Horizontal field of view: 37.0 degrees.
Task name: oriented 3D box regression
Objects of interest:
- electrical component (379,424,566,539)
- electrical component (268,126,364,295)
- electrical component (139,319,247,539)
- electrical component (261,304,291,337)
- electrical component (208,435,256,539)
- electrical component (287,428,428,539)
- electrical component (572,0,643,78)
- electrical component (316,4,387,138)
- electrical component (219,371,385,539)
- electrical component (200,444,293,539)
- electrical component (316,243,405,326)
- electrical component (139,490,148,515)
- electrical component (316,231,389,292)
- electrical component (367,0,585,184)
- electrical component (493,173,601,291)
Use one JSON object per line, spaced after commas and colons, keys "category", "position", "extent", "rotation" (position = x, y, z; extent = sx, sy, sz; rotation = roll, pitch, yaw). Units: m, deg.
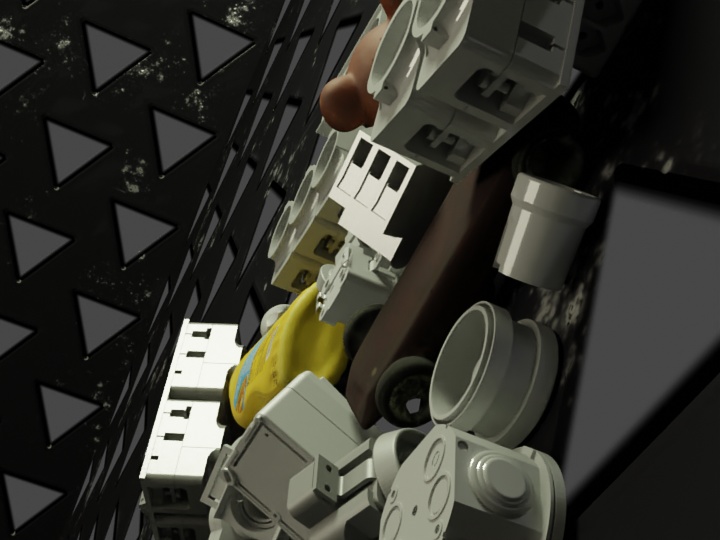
{"category": "electrical component", "position": [0.044, 0.105, 0.436], "extent": [0.080, 0.051, 0.080], "rotation": [-60, 15, 29]}
{"category": "electrical component", "position": [-0.021, -0.052, 0.912], "extent": [0.150, 0.062, 0.089], "rotation": [-53, 20, 46]}
{"category": "electrical component", "position": [-0.140, 0.147, 0.970], "extent": [0.186, 0.060, 0.105], "rotation": [-84, -6, -49]}
{"category": "electrical component", "position": [-0.068, 0.052, 0.970], "extent": [0.062, 0.043, 0.043], "rotation": [-161, 93, -78]}
{"category": "electrical component", "position": [-0.077, 0.179, 0.783], "extent": [0.074, 0.052, 0.138], "rotation": [-40, 31, 63]}
{"category": "electrical component", "position": [0.014, 0.111, 0.508], "extent": [0.057, 0.078, 0.058], "rotation": [-40, 24, 25]}
{"category": "electrical component", "position": [0.115, -0.151, 0.576], "extent": [0.065, 0.047, 0.076], "rotation": [-62, 15, 23]}
{"category": "electrical component", "position": [0.017, -0.161, 0.935], "extent": [0.121, 0.063, 0.078], "rotation": [127, 160, -46]}
{"category": "electrical component", "position": [-0.018, 0.113, 0.605], "extent": [0.061, 0.096, 0.061], "rotation": [-40, -13, -51]}
{"category": "electrical component", "position": [-0.059, 0.151, 0.717], "extent": [0.042, 0.081, 0.064], "rotation": [-66, -15, 4]}
{"category": "electrical component", "position": [0.010, 0.018, 0.681], "extent": [0.042, 0.064, 0.081], "rotation": [-87, 23, -56]}
{"category": "electrical component", "position": [-0.174, 0.212, 1.047], "extent": [0.080, 0.080, 0.051], "rotation": [131, 151, -53]}
{"category": "electrical component", "position": [0.000, 0.000, 0.786], "extent": [0.055, 0.048, 0.066], "rotation": [-54, 18, 22]}
{"category": "electrical component", "position": [0.064, -0.153, 0.536], "extent": [0.105, 0.060, 0.186], "rotation": [-41, 31, 60]}
{"category": "electrical component", "position": [0.085, -0.018, 0.500], "extent": [0.040, 0.040, 0.046], "rotation": [-125, 52, -74]}
